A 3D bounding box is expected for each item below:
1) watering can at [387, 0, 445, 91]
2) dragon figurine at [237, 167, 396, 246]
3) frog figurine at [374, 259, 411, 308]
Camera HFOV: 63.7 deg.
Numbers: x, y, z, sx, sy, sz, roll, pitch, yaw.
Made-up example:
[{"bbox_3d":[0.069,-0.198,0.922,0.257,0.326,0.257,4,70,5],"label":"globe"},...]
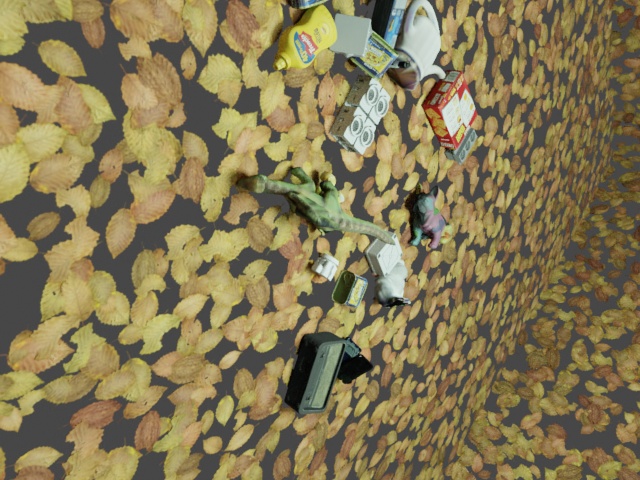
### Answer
[{"bbox_3d":[0.294,-0.530,1.506,0.227,0.105,0.341,-59,146,-14],"label":"watering can"},{"bbox_3d":[0.004,-0.061,1.203,0.246,0.410,0.121,-67,-178,-74],"label":"dragon figurine"},{"bbox_3d":[0.233,0.137,1.702,0.137,0.121,0.162,12,60,-41],"label":"frog figurine"}]
